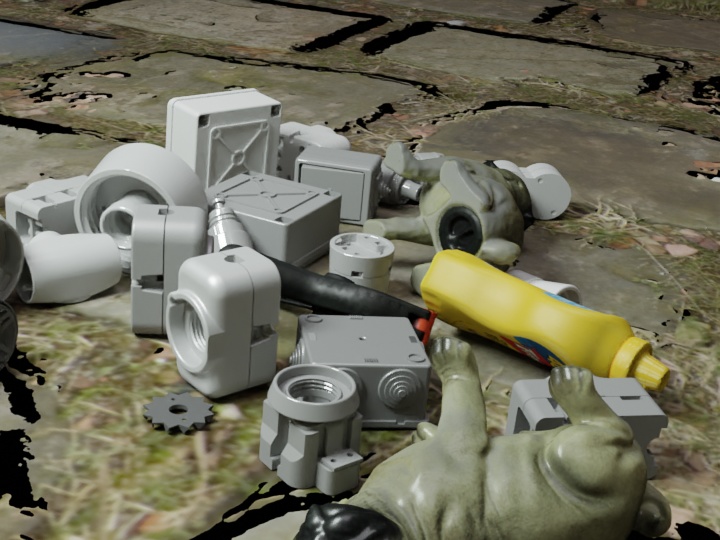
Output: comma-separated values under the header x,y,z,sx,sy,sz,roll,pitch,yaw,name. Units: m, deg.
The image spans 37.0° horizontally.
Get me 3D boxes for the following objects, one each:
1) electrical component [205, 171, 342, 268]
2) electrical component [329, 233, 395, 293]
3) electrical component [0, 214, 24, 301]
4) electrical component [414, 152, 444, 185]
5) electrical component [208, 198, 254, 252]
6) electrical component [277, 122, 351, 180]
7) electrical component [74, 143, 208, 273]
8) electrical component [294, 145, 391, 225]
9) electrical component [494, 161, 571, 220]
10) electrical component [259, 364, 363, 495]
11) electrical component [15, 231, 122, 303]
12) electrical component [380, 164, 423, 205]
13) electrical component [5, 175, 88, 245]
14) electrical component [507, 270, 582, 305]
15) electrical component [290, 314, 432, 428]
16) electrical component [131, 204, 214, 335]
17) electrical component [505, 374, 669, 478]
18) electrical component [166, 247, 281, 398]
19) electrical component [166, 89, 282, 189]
x,y,z,sx,sy,sz,roll,pitch,yaw,name
-0.088,-0.044,0.992,0.109,0.056,0.109,16,25,23,electrical component
0.000,0.000,0.919,0.055,0.047,0.055,5,23,-2,electrical component
-0.309,-0.009,0.816,0.064,0.099,0.099,31,33,34,electrical component
0.064,-0.108,1.192,0.062,0.043,0.043,-4,25,-17,electrical component
-0.113,-0.024,0.921,0.040,0.040,0.078,-6,68,-25,electrical component
-0.059,-0.129,1.199,0.095,0.053,0.059,20,27,31,electrical component
-0.191,-0.047,0.919,0.108,0.108,0.060,10,29,10,electrical component
-0.018,-0.084,1.094,0.096,0.061,0.061,9,23,9,electrical component
0.155,-0.080,1.133,0.138,0.052,0.073,3,23,-7,electrical component
-0.030,0.096,0.676,0.058,0.057,0.078,-13,29,-36,electrical component
-0.250,-0.008,0.886,0.077,0.044,0.079,-14,30,-38,electrical component
0.039,-0.090,1.143,0.062,0.043,0.043,22,28,31,electrical component
-0.270,-0.050,0.973,0.056,0.050,0.089,22,28,33,electrical component
0.148,0.024,0.905,0.044,0.044,0.065,-12,24,-35,electrical component
0.000,0.069,0.759,0.100,0.048,0.099,2,21,-11,electrical component
-0.143,0.000,0.826,0.059,0.095,0.053,3,23,-7,electrical component
0.146,0.102,0.708,0.089,0.050,0.055,0,24,-12,electrical component
-0.096,0.037,0.750,0.059,0.095,0.054,-14,30,-38,electrical component
-0.140,-0.123,1.099,0.109,0.108,0.056,-16,33,-40,electrical component
